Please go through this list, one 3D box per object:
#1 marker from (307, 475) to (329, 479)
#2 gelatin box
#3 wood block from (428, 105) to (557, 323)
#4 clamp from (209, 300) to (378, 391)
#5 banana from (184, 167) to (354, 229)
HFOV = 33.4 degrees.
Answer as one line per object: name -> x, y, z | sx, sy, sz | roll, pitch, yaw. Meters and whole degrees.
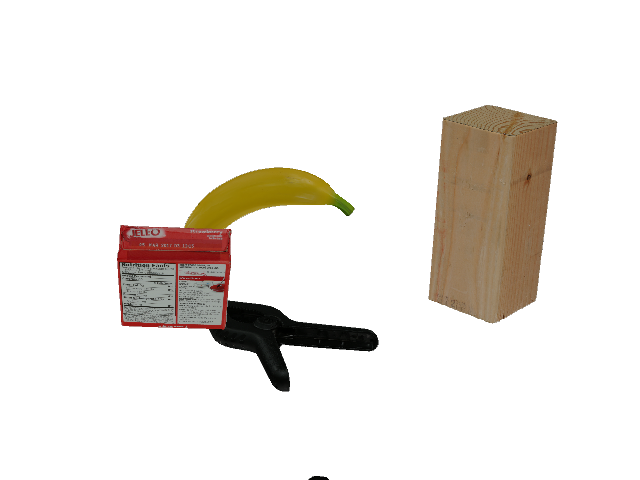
marker -> -0.028, 0.139, 0.480 | 0.020, 0.020, 0.120 | 0, 16, 34
gelatin box -> -0.098, 0.025, 0.719 | 0.073, 0.030, 0.089 | 2, -35, -7
wood block -> 0.183, -0.030, 1.142 | 0.090, 0.206, 0.090 | 20, 28, 38
clamp -> -0.062, 0.111, 1.215 | 0.210, 0.036, 0.164 | 15, 22, 30
banana -> -0.067, -0.032, 1.043 | 0.198, 0.069, 0.037 | -12, 19, 29
